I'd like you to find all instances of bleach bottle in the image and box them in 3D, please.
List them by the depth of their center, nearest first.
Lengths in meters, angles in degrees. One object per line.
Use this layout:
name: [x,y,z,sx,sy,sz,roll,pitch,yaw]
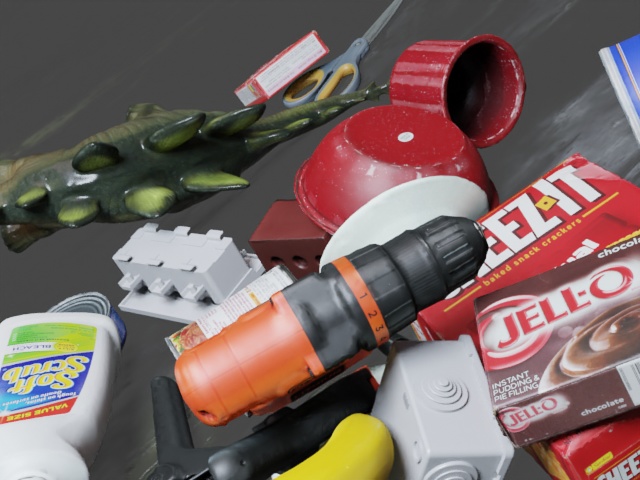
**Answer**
bleach bottle: [-0.187,0.124,0.742,0.102,0.068,0.251,1,17,-13]

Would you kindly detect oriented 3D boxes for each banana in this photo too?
banana: [-0.007,0.120,0.521,0.070,0.037,0.197,4,12,34]

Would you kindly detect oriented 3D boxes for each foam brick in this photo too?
foam brick: [-0.006,0.001,0.855,0.078,0.053,0.051,-3,41,36]

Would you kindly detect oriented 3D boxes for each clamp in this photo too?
clamp: [-0.030,0.127,0.639,0.171,0.039,0.120,-19,-11,-47]
clamp: [-0.110,0.177,0.710,0.164,0.036,0.210,-45,34,-22]

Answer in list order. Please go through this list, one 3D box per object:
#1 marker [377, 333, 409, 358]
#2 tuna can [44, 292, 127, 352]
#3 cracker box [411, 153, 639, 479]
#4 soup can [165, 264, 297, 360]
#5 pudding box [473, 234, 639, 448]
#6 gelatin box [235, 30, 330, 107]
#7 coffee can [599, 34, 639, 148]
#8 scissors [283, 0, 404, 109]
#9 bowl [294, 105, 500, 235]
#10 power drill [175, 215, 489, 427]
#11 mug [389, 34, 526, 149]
marker: [0.027,0.060,0.781,0.020,0.020,0.121,-39,34,-15]
tuna can: [-0.209,0.086,0.910,0.086,0.033,0.086,-20,34,14]
cracker box: [0.162,0.046,0.649,0.164,0.072,0.214,-33,33,-6]
soup can: [-0.052,0.072,0.781,0.102,0.068,0.069,-34,33,-8]
pudding box: [0.140,0.050,0.556,0.114,0.039,0.090,-21,33,15]
gelatin box: [-0.041,-0.178,1.117,0.089,0.030,0.073,-41,11,-17]
coffee can: [0.279,-0.114,0.737,0.140,0.102,0.103,-23,33,18]
scissors: [0.023,-0.195,1.129,0.096,0.016,0.201,-8,38,29]
bowl: [0.062,-0.058,0.820,0.162,0.055,0.162,3,37,-2]
power drill: [0.004,0.051,0.638,0.184,0.057,0.188,-27,-9,-8]
mug: [0.123,-0.130,0.913,0.117,0.093,0.082,-11,16,-33]
